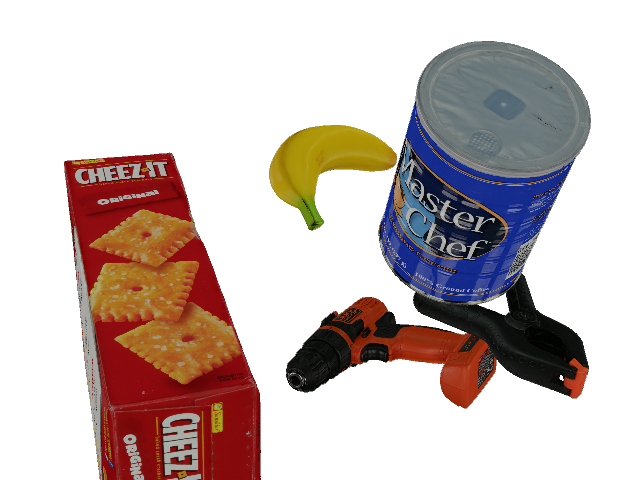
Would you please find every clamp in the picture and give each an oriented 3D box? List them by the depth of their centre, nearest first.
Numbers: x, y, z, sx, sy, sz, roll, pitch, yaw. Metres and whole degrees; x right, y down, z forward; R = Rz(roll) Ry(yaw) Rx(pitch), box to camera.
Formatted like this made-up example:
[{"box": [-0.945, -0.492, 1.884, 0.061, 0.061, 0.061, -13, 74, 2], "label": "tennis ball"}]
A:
[{"box": [0.178, 0.075, 0.937, 0.120, 0.039, 0.172, -22, 42, -32], "label": "clamp"}]

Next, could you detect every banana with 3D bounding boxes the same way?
[{"box": [0.005, -0.061, 0.853, 0.037, 0.069, 0.197, -34, 3, 30], "label": "banana"}]

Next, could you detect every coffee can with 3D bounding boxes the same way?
[{"box": [0.098, -0.039, 0.671, 0.102, 0.103, 0.140, 0, -36, -8], "label": "coffee can"}]

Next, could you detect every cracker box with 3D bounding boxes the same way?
[{"box": [-0.087, 0.074, 0.565, 0.072, 0.164, 0.214, -7, 34, -14], "label": "cracker box"}]

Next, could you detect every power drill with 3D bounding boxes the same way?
[{"box": [0.078, 0.120, 1.113, 0.188, 0.057, 0.184, 11, 26, 27], "label": "power drill"}]
